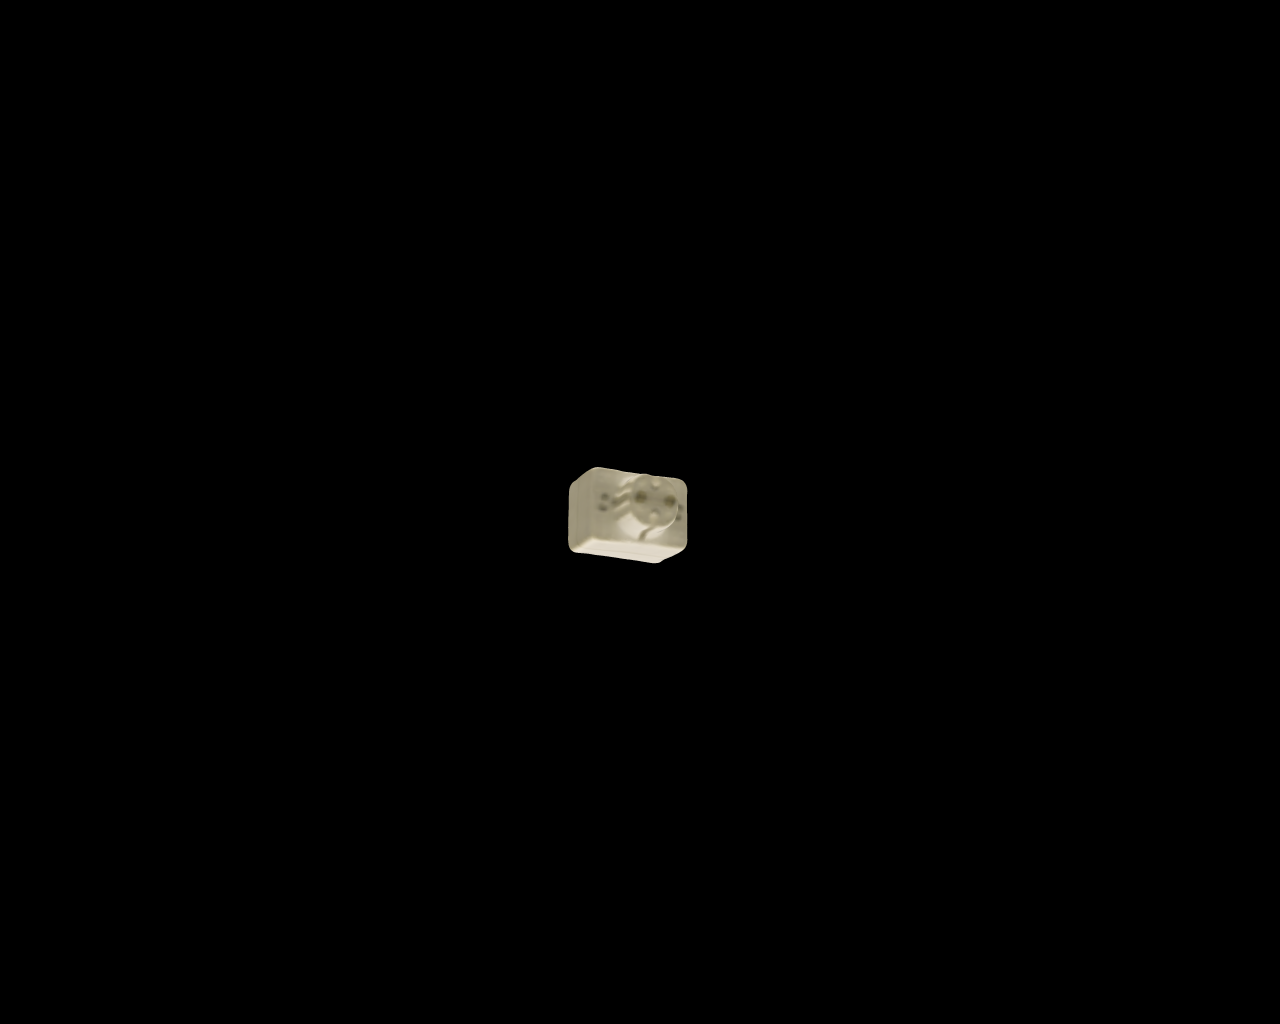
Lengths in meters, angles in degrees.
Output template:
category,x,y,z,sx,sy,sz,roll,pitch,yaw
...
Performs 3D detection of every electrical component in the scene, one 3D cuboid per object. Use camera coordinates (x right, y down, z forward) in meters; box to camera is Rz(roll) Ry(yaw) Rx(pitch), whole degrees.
category,x,y,z,sx,sy,sz,roll,pitch,yaw
electrical component,0.001,-0.003,0.650,0.066,0.047,0.076,8,-19,-24
